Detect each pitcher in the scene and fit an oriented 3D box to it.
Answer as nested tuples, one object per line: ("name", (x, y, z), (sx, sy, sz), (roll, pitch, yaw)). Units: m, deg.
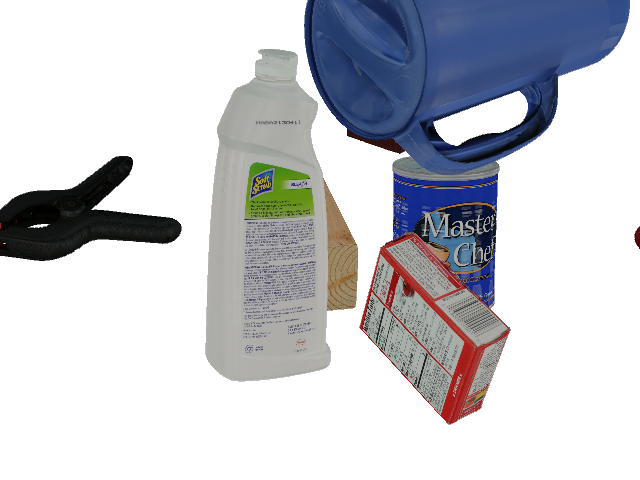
("pitcher", (0.122, -0.155, 0.803), (0.242, 0.149, 0.145), (-18, 34, -33))

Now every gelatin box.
("gelatin box", (0.064, 0.051, 0.622), (0.030, 0.073, 0.089), (-23, 53, -29))

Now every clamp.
("clamp", (-0.224, -0.029, 0.970), (0.171, 0.039, 0.120), (-9, 38, -23))

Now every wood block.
("wood block", (-0.019, 0.002, 1.370), (0.090, 0.090, 0.206), (-5, 28, -10))

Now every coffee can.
("coffee can", (0.121, -0.007, 1.045), (0.103, 0.140, 0.103), (-1, 15, 0))

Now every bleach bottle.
("bleach bottle", (-0.034, -0.020, 0.822), (0.102, 0.251, 0.068), (-6, 21, -29))

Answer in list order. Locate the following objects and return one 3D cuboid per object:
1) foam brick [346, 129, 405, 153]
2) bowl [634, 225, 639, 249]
("foam brick", (0.074, -0.139, 1.196), (0.078, 0.053, 0.051), (22, 37, 34))
("bowl", (0.418, 0.026, 1.147), (0.162, 0.055, 0.162), (-1, 25, 0))
